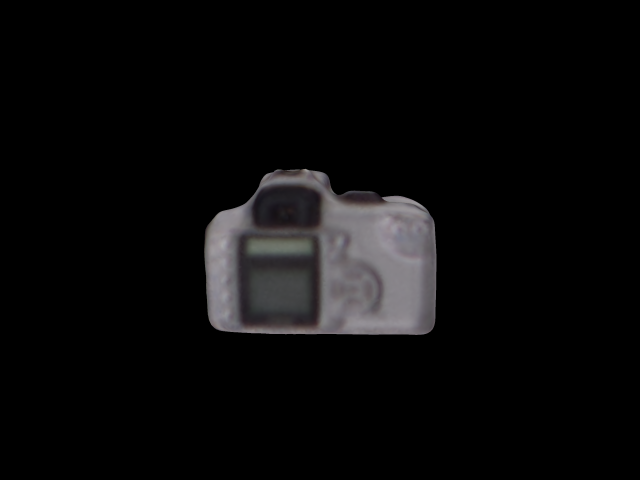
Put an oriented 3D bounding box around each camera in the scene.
[{"bbox_3d":[0.004,0.001,0.400,0.143,0.101,0.137,0,7,4],"label":"camera"}]
